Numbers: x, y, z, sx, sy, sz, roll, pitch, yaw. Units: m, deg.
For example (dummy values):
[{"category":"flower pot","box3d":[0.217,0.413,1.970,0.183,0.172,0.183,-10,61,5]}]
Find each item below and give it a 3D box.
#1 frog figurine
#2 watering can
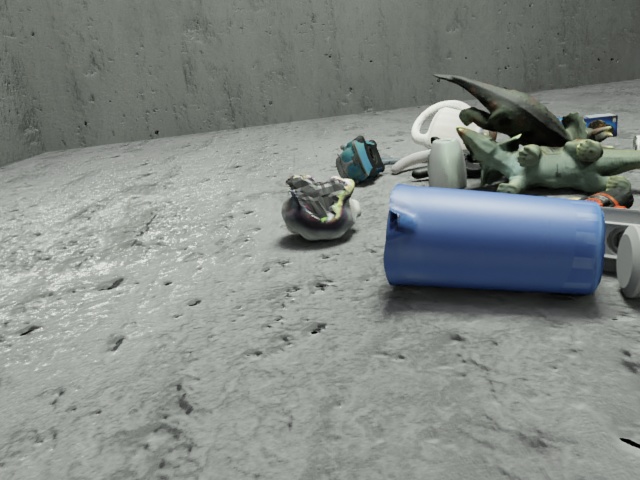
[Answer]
[{"category":"frog figurine","box3d":[0.003,-0.046,0.920,0.137,0.124,0.157,-17,-18,-5]},{"category":"watering can","box3d":[0.344,-0.264,1.377,0.225,0.101,0.355,18,53,24]}]
